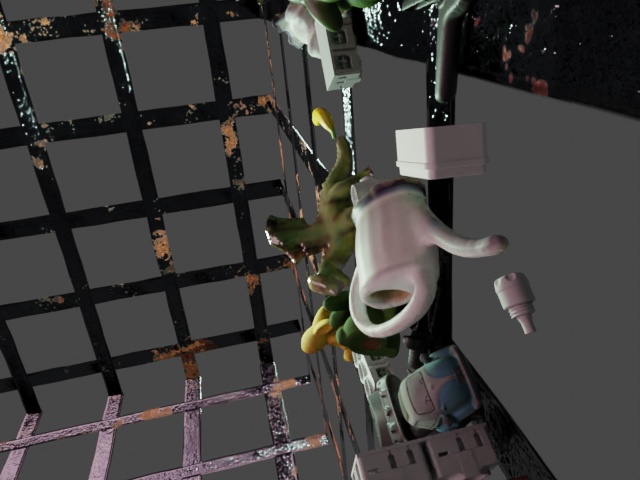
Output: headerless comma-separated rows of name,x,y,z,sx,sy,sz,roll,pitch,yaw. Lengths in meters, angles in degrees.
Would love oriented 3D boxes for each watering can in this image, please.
watering can,0.130,0.006,0.736,0.341,0.104,0.229,133,143,-51

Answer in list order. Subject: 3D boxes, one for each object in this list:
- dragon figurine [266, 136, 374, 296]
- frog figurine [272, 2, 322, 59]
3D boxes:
dragon figurine,0.003,-0.054,1.073,0.119,0.243,0.420,84,170,-50
frog figurine,-0.010,-0.487,1.187,0.161,0.124,0.134,29,161,34
